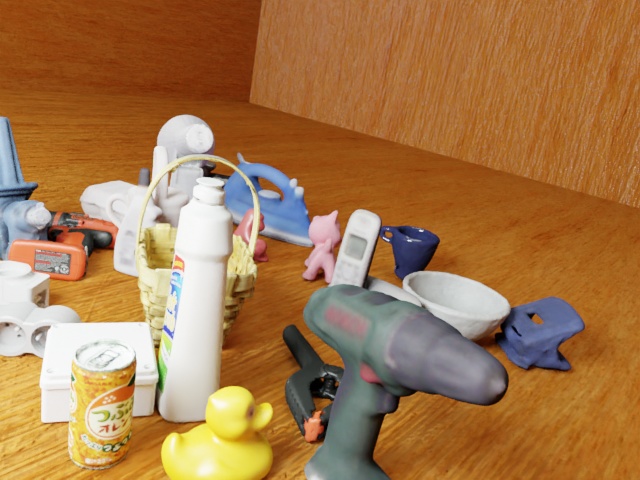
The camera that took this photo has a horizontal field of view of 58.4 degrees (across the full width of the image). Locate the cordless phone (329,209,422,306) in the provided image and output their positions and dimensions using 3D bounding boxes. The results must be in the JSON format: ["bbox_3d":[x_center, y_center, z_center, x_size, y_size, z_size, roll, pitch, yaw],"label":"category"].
[{"bbox_3d":[0.077,0.060,0.808,0.147,0.185,0.094,20,21,28],"label":"cordless phone"}]

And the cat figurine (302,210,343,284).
[{"bbox_3d":[0.010,0.004,1.046,0.067,0.118,0.127,9,18,-4],"label":"cat figurine"}]

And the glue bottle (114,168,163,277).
[{"bbox_3d":[-0.277,-0.027,0.893,0.078,0.173,0.037,14,19,11],"label":"glue bottle"}]

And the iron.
[{"bbox_3d":[-0.103,-0.092,1.232,0.257,0.141,0.119,22,21,31],"label":"iron"}]

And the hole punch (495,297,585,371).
[{"bbox_3d":[0.330,0.136,0.868,0.101,0.091,0.108,8,18,-8],"label":"hole punch"}]

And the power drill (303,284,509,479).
[{"bbox_3d":[0.053,0.144,0.505,0.076,0.208,0.228,-2,22,-33],"label":"power drill"}]

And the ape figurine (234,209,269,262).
[{"bbox_3d":[-0.126,-0.012,1.062,0.076,0.092,0.078,9,18,-4],"label":"ape figurine"}]

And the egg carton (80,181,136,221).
[{"bbox_3d":[-0.384,-0.067,1.120,0.150,0.069,0.107,17,19,19],"label":"egg carton"}]

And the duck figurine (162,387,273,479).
[{"bbox_3d":[-0.090,0.176,0.527,0.105,0.086,0.077,2,20,-23],"label":"duck figurine"}]

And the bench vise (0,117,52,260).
[{"bbox_3d":[-0.477,-0.089,0.893,0.207,0.220,0.122,15,19,15],"label":"bench vise"}]

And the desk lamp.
[{"bbox_3d":[-0.269,-0.145,1.186,0.118,0.213,0.202,2,20,-24],"label":"desk lamp"}]

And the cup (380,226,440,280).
[{"bbox_3d":[0.163,0.026,1.100,0.117,0.095,0.092,17,20,21],"label":"cup"}]

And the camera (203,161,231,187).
[{"bbox_3d":[-0.257,-0.127,1.318,0.137,0.101,0.143,9,18,-5],"label":"camera"}]

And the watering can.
[{"bbox_3d":[-0.265,-0.062,0.971,0.173,0.194,0.100,-5,24,-39],"label":"watering can"}]

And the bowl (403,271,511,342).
[{"bbox_3d":[0.204,0.113,0.893,0.167,0.075,0.167,9,18,-3],"label":"bowl"}]
